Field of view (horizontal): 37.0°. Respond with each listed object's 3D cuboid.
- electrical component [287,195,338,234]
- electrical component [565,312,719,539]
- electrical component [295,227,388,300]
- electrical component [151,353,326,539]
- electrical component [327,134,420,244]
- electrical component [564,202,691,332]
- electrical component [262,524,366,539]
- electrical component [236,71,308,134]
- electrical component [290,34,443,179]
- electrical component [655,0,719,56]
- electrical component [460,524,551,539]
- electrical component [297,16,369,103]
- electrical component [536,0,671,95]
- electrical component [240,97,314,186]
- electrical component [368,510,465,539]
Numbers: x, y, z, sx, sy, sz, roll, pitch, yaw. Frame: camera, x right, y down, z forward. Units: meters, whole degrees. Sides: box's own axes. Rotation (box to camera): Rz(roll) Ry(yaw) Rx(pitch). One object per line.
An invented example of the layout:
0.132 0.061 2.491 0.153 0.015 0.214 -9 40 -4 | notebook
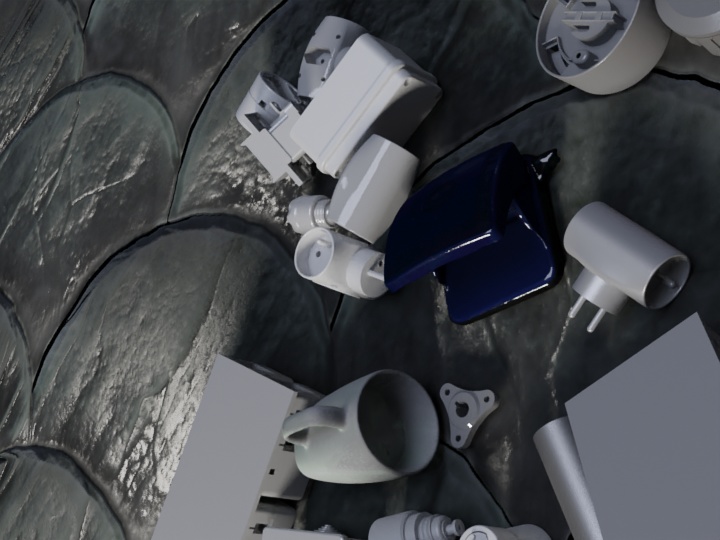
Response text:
-0.033 -0.049 0.950 0.061 0.035 0.035 0 76 40 | electrical component
0.197 0.130 0.622 0.105 0.060 0.186 -40 31 25 | electrical component
0.000 0.000 0.872 0.079 0.077 0.044 20 89 44 | electrical component
-0.099 0.179 0.915 0.105 0.060 0.186 19 89 45 | electrical component
0.018 -0.060 0.875 0.043 0.079 0.077 30 91 30 | electrical component
0.172 0.005 0.736 0.077 0.043 0.079 42 105 43 | electrical component
-0.034 0.249 0.838 0.100 0.048 0.099 -6 72 41 | electrical component
-0.085 -0.153 1.019 0.047 0.055 0.055 -52 48 22 | electrical component
0.006 -0.132 0.906 0.057 0.078 0.113 46 109 24 | electrical component
0.246 -0.188 0.727 0.080 0.051 0.080 -16 65 39 | electrical component
0.097 0.192 0.726 0.044 0.065 0.044 -16 66 39 | electrical component
-0.012 -0.183 0.969 0.079 0.043 0.077 19 89 44 | electrical component
0.174 -0.179 0.781 0.099 0.064 0.099 -16 66 39 | electrical component
-0.065 -0.118 0.971 0.064 0.042 0.081 -40 91 17 | electrical component
0.042 0.197 0.792 0.078 0.040 0.040 -24 61 35 | electrical component
